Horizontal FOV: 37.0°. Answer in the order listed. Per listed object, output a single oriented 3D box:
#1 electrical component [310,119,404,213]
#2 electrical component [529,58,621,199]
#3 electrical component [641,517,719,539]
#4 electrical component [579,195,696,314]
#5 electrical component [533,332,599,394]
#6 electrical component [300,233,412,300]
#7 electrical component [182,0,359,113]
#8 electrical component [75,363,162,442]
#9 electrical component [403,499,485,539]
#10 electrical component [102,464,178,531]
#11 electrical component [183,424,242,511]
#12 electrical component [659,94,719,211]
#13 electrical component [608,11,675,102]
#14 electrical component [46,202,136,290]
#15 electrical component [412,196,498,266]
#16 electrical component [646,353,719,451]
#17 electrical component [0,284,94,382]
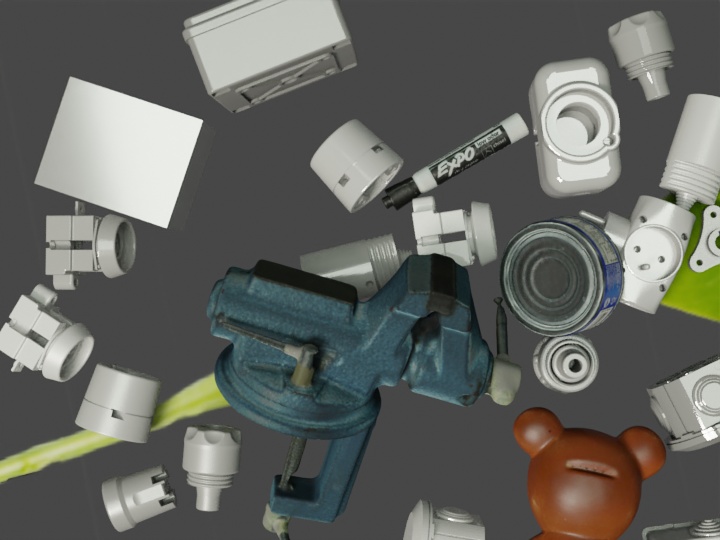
[{"bbox_3d":[-0.003,-0.078,0.798,0.055,0.055,0.047,-44,83,1],"label":"electrical component"},{"bbox_3d":[0.157,-0.103,0.786,0.054,0.059,0.095,-7,88,3],"label":"electrical component"},{"bbox_3d":[0.258,0.229,0.777,0.100,0.048,0.099,-8,88,3],"label":"electrical component"},{"bbox_3d":[0.194,-0.018,0.789,0.079,0.044,0.077,23,90,4],"label":"electrical component"},{"bbox_3d":[0.152,0.067,0.780,0.048,0.062,0.048,0,89,3],"label":"electrical component"},{"bbox_3d":[0.000,0.000,0.801,0.081,0.043,0.043,-14,88,3],"label":"electrical component"},{"bbox_3d":[-0.061,-0.162,0.776,0.109,0.109,0.056,-21,90,3],"label":"electrical component"},{"bbox_3d":[-0.179,0.098,0.804,0.055,0.055,0.047,16,86,4],"label":"electrical component"},{"bbox_3d":[0.058,0.209,0.775,0.051,0.080,0.080,10,89,-1],"label":"electrical component"},{"bbox_3d":[-0.165,0.170,0.809,0.046,0.040,0.040,-20,87,-3],"label":"electrical component"},{"bbox_3d":[-0.111,0.148,0.804,0.043,0.043,0.062,5,90,4],"label":"electrical component"},{"bbox_3d":[0.249,-0.083,0.788,0.043,0.043,0.081,18,90,4],"label":"electrical component"},{"bbox_3d":[0.211,-0.156,0.792,0.043,0.043,0.062,-17,89,3],"label":"electrical component"},{"bbox_3d":[-0.203,-0.018,0.813,0.055,0.048,0.066,0,89,11],"label":"electrical component"},{"bbox_3d":[0.071,-0.024,0.796,0.055,0.048,0.066,-8,90,10],"label":"electrical component"},{"bbox_3d":[0.248,0.093,0.766,0.080,0.080,0.051,-26,82,2],"label":"electrical component"},{"bbox_3d":[-0.236,0.053,0.813,0.055,0.048,0.066,31,91,11],"label":"electrical component"}]
